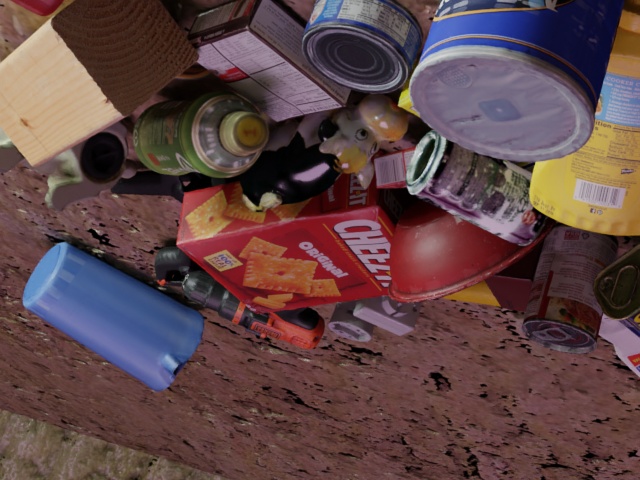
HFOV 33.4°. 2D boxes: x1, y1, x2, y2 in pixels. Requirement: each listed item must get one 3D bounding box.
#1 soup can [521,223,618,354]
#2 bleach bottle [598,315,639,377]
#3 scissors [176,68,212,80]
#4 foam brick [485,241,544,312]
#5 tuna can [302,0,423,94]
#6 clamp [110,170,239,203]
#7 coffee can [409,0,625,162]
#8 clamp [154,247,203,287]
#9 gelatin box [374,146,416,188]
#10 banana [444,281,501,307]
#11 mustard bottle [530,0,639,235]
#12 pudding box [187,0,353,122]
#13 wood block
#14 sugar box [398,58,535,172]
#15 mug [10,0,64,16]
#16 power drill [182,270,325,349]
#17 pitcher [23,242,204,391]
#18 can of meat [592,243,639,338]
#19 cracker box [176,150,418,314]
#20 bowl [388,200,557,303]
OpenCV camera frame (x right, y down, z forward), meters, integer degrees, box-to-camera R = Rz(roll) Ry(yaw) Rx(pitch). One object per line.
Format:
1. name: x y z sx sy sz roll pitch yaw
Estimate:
1. soup can: 0.228 0.044 0.972 0.068 0.102 0.068 17 158 7
2. bleach bottle: 0.343 0.109 1.064 0.250 0.068 0.103 31 153 -32
3. scissors: -0.180 -0.169 0.935 0.202 0.016 0.096 6 153 30
4. foam brick: 0.197 0.031 1.039 0.053 0.051 0.078 8 155 30
5. tuna can: 0.030 -0.146 0.789 0.086 0.033 0.086 17 158 7
6. clamp: -0.126 -0.046 1.116 0.164 0.036 0.210 40 147 -9
7. coffee can: 0.119 -0.130 0.608 0.103 0.140 0.103 17 158 7
8. clamp: -0.163 0.025 1.343 0.172 0.039 0.120 -13 135 42
9. gelatin box: 0.101 -0.061 0.890 0.073 0.030 0.089 -2 175 -38
10. banana: 0.195 0.057 1.118 0.198 0.037 0.069 11 156 21
11. mustard bottle: 0.197 -0.091 0.696 0.096 0.058 0.192 14 136 15
12. pudding box: -0.039 -0.142 0.849 0.113 0.039 0.090 33 156 -34
13. wood block: -0.200 -0.137 0.883 0.091 0.090 0.207 54 149 -15
14. sugar box: 0.157 -0.091 0.796 0.176 0.048 0.093 24 158 -20
15. mug: -0.222 -0.211 0.773 0.081 0.093 0.117 26 150 -29
16. power drill: -0.064 0.051 1.256 0.184 0.057 0.188 21 149 -6
17. pitcher: -0.301 0.104 1.544 0.242 0.145 0.149 35 142 -24
18. can of meat: 0.303 0.043 0.926 0.102 0.057 0.083 -39 130 20
19. cracker box: -0.007 0.001 1.048 0.214 0.072 0.164 -9 147 24
20. bowl: 0.119 -0.011 0.919 0.162 0.161 0.055 -11 112 52
